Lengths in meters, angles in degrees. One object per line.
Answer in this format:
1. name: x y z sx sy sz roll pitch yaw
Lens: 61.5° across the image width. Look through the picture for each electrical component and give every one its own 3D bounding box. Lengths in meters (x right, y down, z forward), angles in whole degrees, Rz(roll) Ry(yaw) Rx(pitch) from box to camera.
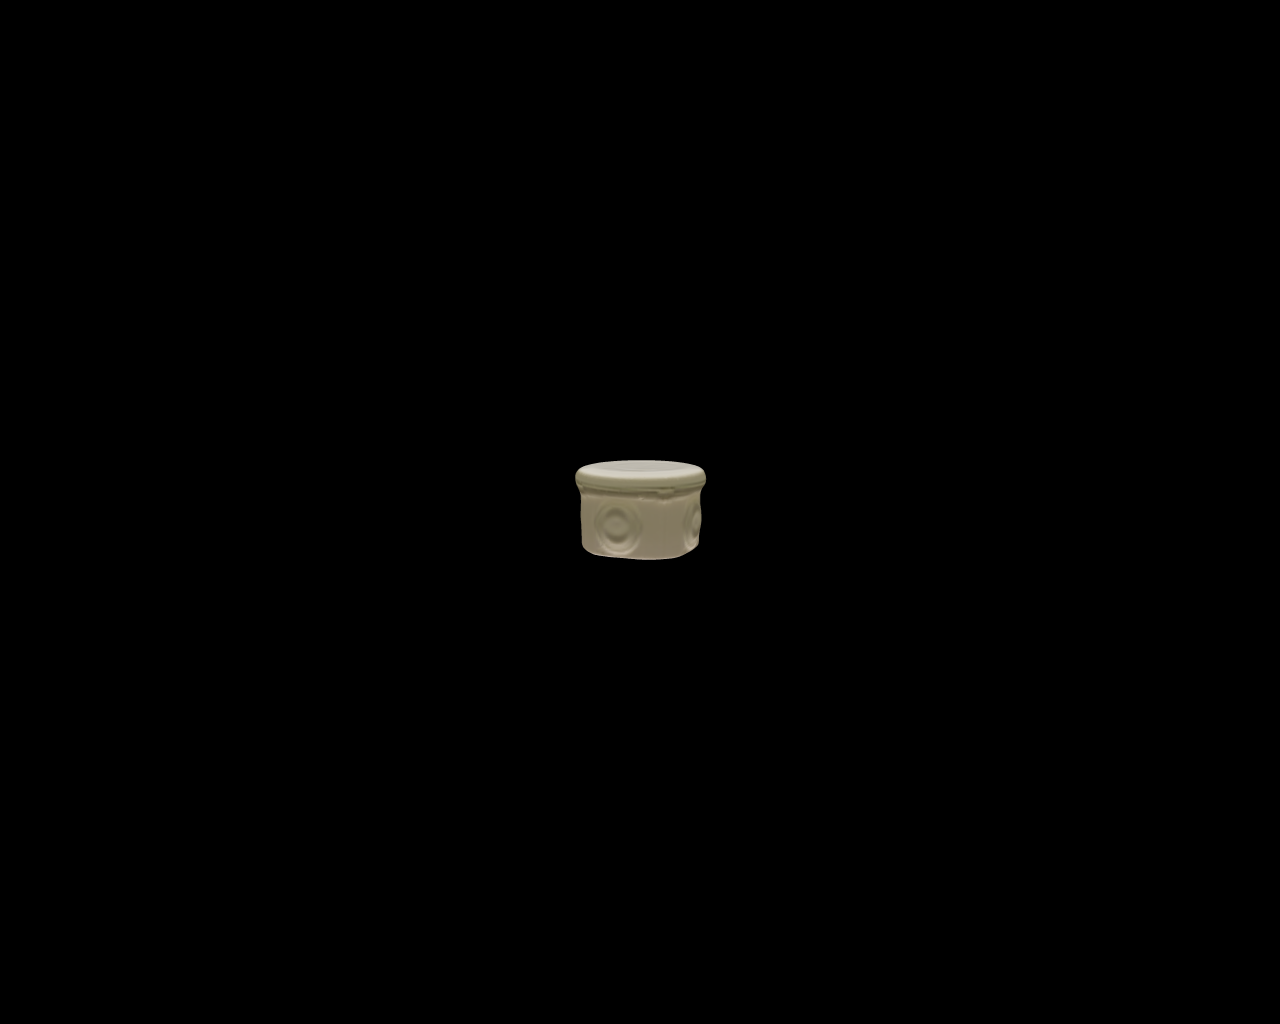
1. electrical component: 0.001 -0.003 0.650 0.080 0.051 0.080 0 10 0
